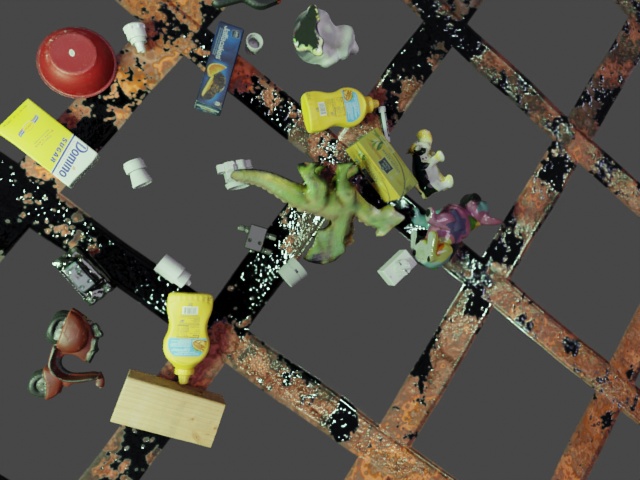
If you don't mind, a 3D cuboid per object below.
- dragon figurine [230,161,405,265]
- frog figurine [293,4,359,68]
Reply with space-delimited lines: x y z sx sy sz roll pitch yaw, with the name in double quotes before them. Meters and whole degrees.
"dragon figurine" 0.004 -0.060 1.198 0.411 0.122 0.242 -6 96 -17
"frog figurine" 0.014 -0.490 1.253 0.160 0.121 0.138 -14 81 -52
